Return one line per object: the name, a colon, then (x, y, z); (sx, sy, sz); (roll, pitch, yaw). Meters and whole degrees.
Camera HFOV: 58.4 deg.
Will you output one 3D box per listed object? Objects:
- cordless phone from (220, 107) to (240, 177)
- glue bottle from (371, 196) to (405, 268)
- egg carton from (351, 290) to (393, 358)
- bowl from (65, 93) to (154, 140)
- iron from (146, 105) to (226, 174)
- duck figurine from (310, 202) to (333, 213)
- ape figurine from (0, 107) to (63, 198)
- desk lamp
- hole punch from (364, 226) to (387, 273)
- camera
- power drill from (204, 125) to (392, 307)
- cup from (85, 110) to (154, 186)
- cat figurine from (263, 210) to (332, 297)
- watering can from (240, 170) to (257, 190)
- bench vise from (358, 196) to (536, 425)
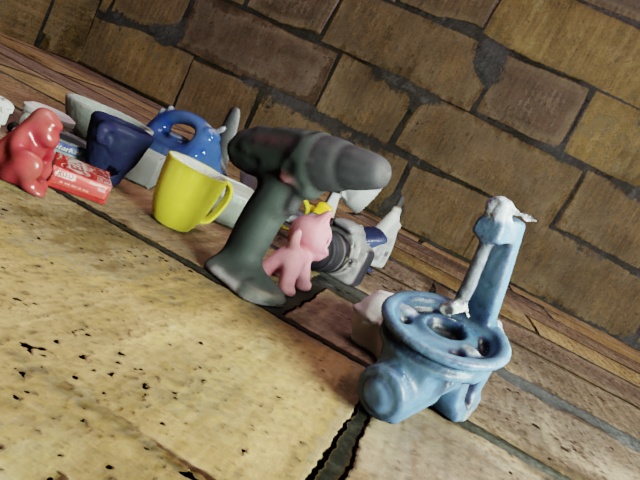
cordless phone: (-0.232, -0.227, 1.348); (0.094, 0.185, 0.147); (22, 9, -28)
glue bottle: (0.151, -0.022, 1.304); (0.078, 0.173, 0.037); (17, 12, -48)
egg carton: (0.110, 0.115, 0.694); (0.151, 0.069, 0.107); (18, 12, -45)
bowl: (-0.408, -0.209, 1.087); (0.167, 0.075, 0.167); (26, 8, -4)
iron: (-0.304, -0.216, 1.216); (0.257, 0.141, 0.119); (31, 9, 29)
duck figurine: (0.001, -0.040, 1.256); (0.104, 0.086, 0.078); (33, 11, 40)
ape figurine: (-0.322, -0.105, 0.647); (0.076, 0.092, 0.078); (27, 8, 2)
desk lamp: (0.032, -0.111, 1.350); (0.203, 0.213, 0.118); (25, 8, -6)
hole punch: (0.074, 0.005, 1.185); (0.101, 0.091, 0.108); (23, 9, -19)
camera: (0.009, 0.003, 0.963); (0.142, 0.101, 0.137); (30, 9, 26)
power drill: (-0.043, -0.035, 0.665); (0.228, 0.208, 0.076); (33, 10, 37)
cup: (-0.304, -0.127, 0.828); (0.092, 0.095, 0.118); (26, 8, -3)
cat figurine: (-0.024, 0.007, 0.781); (0.067, 0.118, 0.128); (28, 8, 12)
watering can: (-0.109, -0.153, 1.237); (0.173, 0.194, 0.101); (26, 8, -2)
bench vise: (0.134, 0.065, 0.552); (0.121, 0.220, 0.208); (29, 9, 19)
